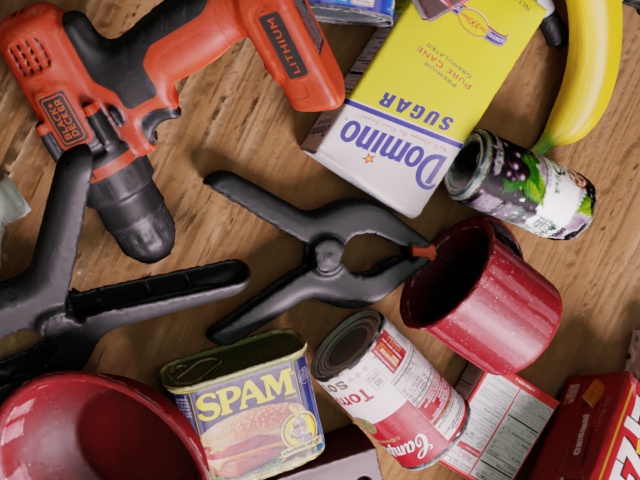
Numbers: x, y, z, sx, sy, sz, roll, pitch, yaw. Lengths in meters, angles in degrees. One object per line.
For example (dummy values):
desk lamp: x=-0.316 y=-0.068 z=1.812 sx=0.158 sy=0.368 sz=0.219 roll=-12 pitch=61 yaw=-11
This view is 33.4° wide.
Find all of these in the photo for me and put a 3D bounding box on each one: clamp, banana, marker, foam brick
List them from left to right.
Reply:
clamp: x=-0.167 y=0.036 z=0.667 sx=0.210 sy=0.036 sz=0.164 roll=-33 pitch=135 yaw=7
clamp: x=-0.005 y=0.001 z=0.748 sx=0.171 sy=0.039 sz=0.120 roll=-12 pitch=106 yaw=-16
foam brick: x=0.003 y=0.175 z=0.770 sx=0.078 sy=0.051 sz=0.053 roll=-16 pitch=104 yaw=-15
marker: x=0.149 y=-0.191 z=0.773 sx=0.020 sy=0.020 sz=0.121 roll=-37 pitch=108 yaw=-9
banana: x=0.185 y=-0.143 z=0.753 sx=0.069 sy=0.037 sz=0.198 roll=-29 pitch=133 yaw=-30

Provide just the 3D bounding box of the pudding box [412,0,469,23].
pudding box: x=0.082 y=-0.210 z=0.686 sx=0.090 sy=0.039 sz=0.113 roll=-30 pitch=102 yaw=2

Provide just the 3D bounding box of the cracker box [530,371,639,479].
cracker box: x=0.257 y=0.227 z=0.818 sx=0.213 sy=0.072 sz=0.164 roll=40 pitch=59 yaw=-20

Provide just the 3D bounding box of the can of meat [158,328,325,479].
can of meat: x=-0.052 y=0.119 z=0.742 sx=0.102 sy=0.057 sz=0.084 roll=-16 pitch=106 yaw=-14

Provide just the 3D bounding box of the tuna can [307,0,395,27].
tuna can: x=0.007 y=-0.162 z=0.698 sx=0.086 sy=0.086 sz=0.034 roll=5 pitch=96 yaw=-18

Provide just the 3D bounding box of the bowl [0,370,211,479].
bowl: x=-0.133 y=0.147 z=0.698 sx=0.162 sy=0.055 sz=0.162 roll=6 pitch=111 yaw=16

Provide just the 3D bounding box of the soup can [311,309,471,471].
soup can: x=0.051 y=0.107 z=0.765 sx=0.068 sy=0.069 sz=0.102 roll=-45 pitch=108 yaw=-6

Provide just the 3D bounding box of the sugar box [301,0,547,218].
sugar box: x=0.073 y=-0.112 z=0.749 sx=0.093 sy=0.048 sz=0.176 roll=32 pitch=87 yaw=-20

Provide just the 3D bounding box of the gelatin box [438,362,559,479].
gelatin box: x=0.129 y=0.141 z=0.817 sx=0.073 sy=0.030 sz=0.089 roll=33 pitch=87 yaw=-21

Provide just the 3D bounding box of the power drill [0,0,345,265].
power drill: x=-0.083 y=-0.085 z=0.663 sx=0.188 sy=0.057 sz=0.184 roll=-21 pitch=116 yaw=13

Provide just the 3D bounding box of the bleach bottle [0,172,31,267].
bleach bottle: x=-0.287 y=0.046 z=0.653 sx=0.250 sy=0.068 sz=0.102 roll=-35 pitch=108 yaw=-12

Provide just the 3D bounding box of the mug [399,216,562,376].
mug: x=0.121 y=0.035 z=0.772 sx=0.081 sy=0.093 sz=0.117 roll=36 pitch=49 yaw=-22
